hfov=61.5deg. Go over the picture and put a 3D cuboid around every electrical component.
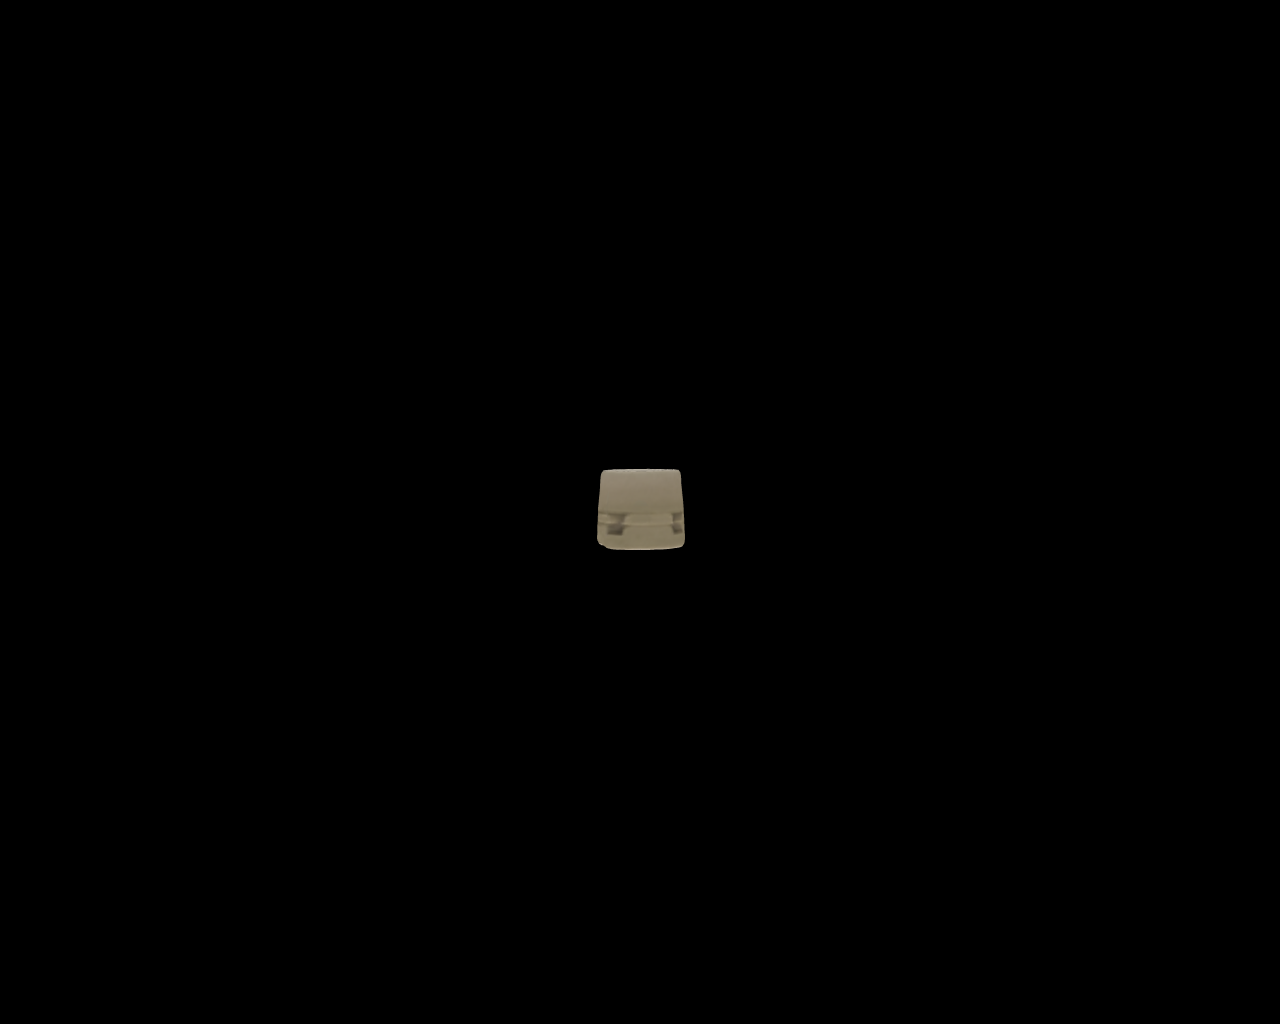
[{"bbox_3d":[0.001,-0.003,0.650,0.055,0.047,0.055,0,4,0],"label":"electrical component"}]
